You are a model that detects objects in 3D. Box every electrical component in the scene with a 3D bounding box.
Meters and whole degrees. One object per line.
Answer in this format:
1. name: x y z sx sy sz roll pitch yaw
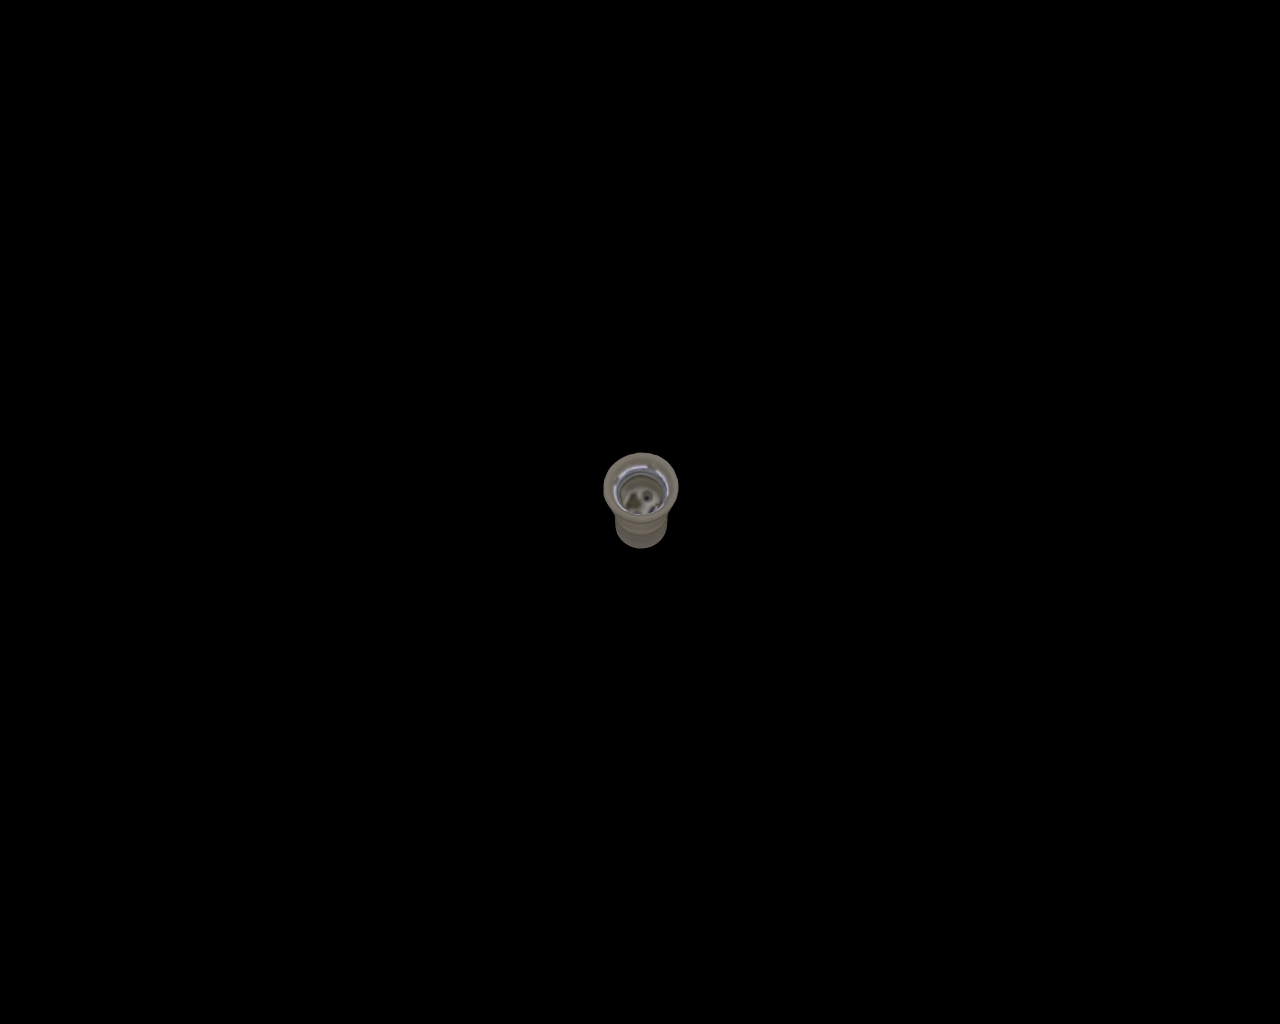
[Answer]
1. electrical component: 0.001 -0.003 0.650 0.044 0.044 0.065 0 -24 0
